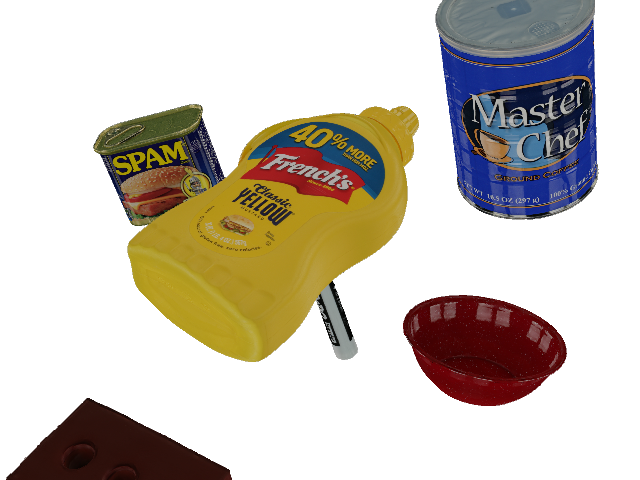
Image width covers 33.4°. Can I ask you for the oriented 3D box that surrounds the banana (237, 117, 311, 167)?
[{"bbox_3d":[-0.017,-0.100,1.129,0.197,0.037,0.070,-7,49,-40],"label":"banana"}]

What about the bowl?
[{"bbox_3d":[0.159,0.116,1.061,0.162,0.055,0.162,5,26,-3],"label":"bowl"}]

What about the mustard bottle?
[{"bbox_3d":[-0.008,-0.020,0.594,0.096,0.058,0.191,28,53,29],"label":"mustard bottle"}]

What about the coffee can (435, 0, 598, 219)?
[{"bbox_3d":[0.138,-0.100,0.738,0.103,0.140,0.103,-8,40,7],"label":"coffee can"}]

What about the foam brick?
[{"bbox_3d":[-0.078,0.112,0.436,0.078,0.051,0.052,20,45,25],"label":"foam brick"}]

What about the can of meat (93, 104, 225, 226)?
[{"bbox_3d":[-0.144,-0.068,0.979,0.102,0.084,0.057,-13,30,10],"label":"can of meat"}]

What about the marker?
[{"bbox_3d":[0.005,0.043,0.827,0.020,0.121,0.020,-13,34,9],"label":"marker"}]
